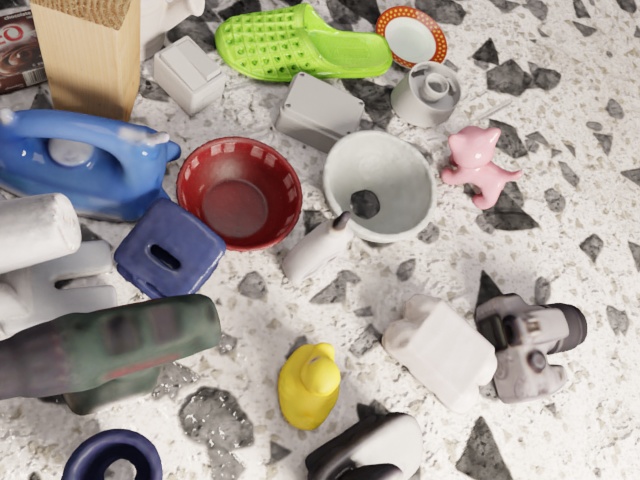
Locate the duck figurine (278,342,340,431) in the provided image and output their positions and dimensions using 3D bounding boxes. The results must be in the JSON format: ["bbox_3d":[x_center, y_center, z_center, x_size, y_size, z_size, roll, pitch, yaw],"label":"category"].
[{"bbox_3d":[-0.006,0.170,0.677,0.077,0.086,0.104,16,66,-11],"label":"duck figurine"}]

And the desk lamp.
[{"bbox_3d":[-0.313,0.020,0.564,0.204,0.213,0.118,-8,72,-20],"label":"desk lamp"}]

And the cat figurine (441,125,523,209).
[{"bbox_3d":[0.238,-0.119,0.849,0.128,0.117,0.067,33,64,-3],"label":"cat figurine"}]

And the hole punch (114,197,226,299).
[{"bbox_3d":[-0.176,0.021,0.676,0.108,0.091,0.101,37,63,-1],"label":"hole punch"}]

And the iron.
[{"bbox_3d":[-0.294,-0.107,0.659,0.259,0.141,0.118,8,67,-15],"label":"iron"}]

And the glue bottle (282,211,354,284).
[{"bbox_3d":[0.006,0.002,0.696,0.078,0.173,0.037,-27,80,-25],"label":"glue bottle"}]

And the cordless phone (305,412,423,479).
[{"bbox_3d":[0.068,0.246,0.616,0.148,0.185,0.094,-30,81,-25],"label":"cordless phone"}]

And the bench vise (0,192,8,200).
[{"bbox_3d":[-0.420,-0.015,0.539,0.121,0.219,0.208,42,63,2],"label":"bench vise"}]

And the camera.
[{"bbox_3d":[0.304,0.139,0.780,0.137,0.100,0.143,-6,72,-20],"label":"camera"}]

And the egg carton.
[{"bbox_3d":[0.156,0.146,0.747,0.150,0.069,0.107,42,63,1],"label":"egg carton"}]

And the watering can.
[{"bbox_3d":[-0.238,-0.328,0.733,0.173,0.194,0.101,-5,71,-19],"label":"watering can"}]

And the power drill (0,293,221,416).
[{"bbox_3d":[-0.216,0.118,0.560,0.230,0.208,0.075,-16,75,-22],"label":"power drill"}]

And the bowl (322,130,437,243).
[{"bbox_3d":[0.074,-0.065,0.799,0.168,0.074,0.167,6,68,-15],"label":"bowl"}]

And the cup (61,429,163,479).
[{"bbox_3d":[-0.218,0.246,0.574,0.118,0.095,0.091,-22,78,-24],"label":"cup"}]
